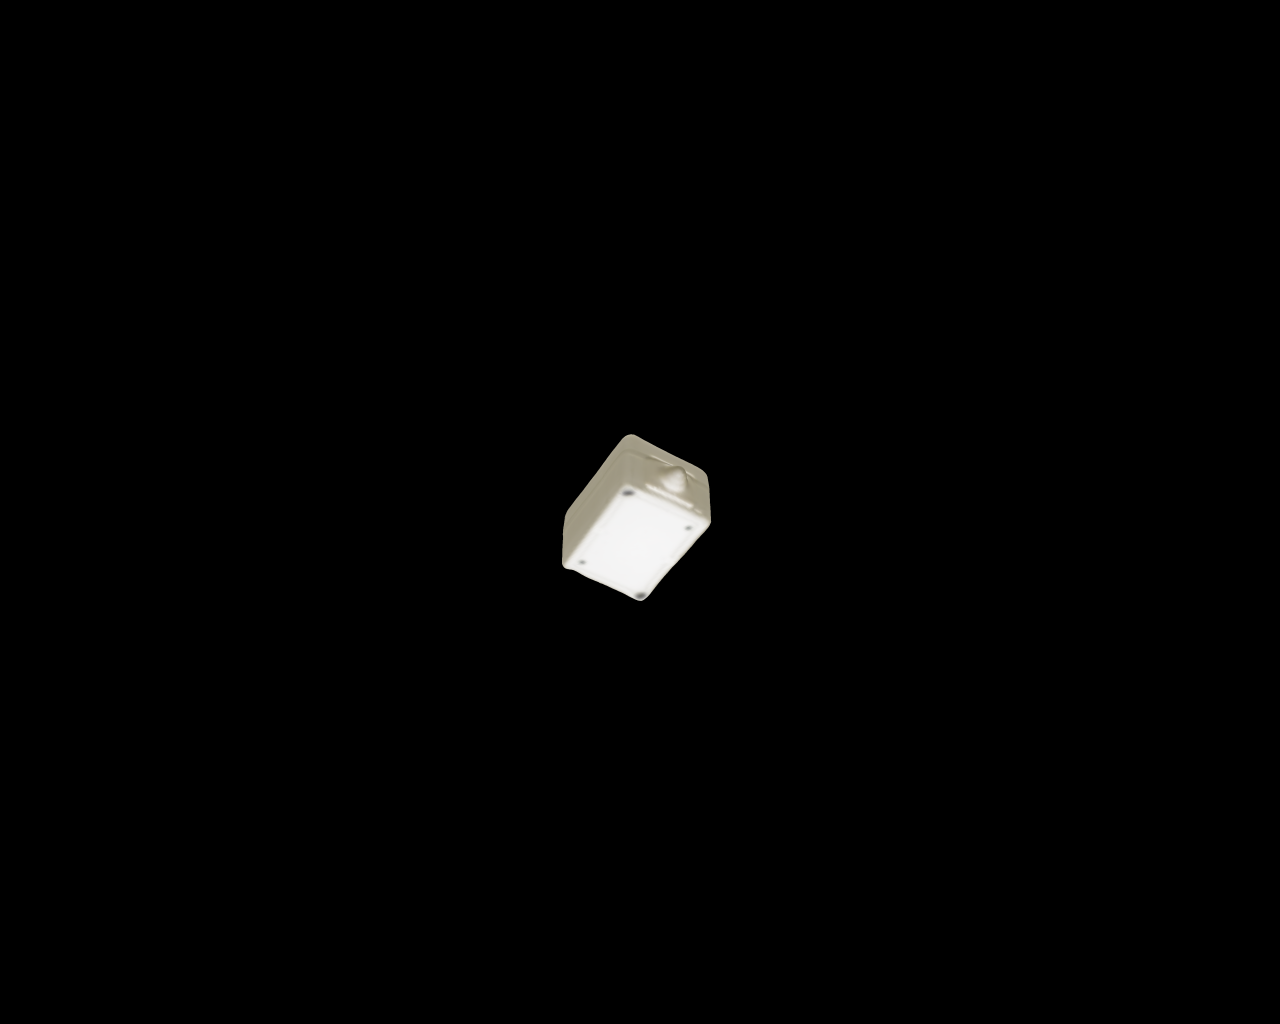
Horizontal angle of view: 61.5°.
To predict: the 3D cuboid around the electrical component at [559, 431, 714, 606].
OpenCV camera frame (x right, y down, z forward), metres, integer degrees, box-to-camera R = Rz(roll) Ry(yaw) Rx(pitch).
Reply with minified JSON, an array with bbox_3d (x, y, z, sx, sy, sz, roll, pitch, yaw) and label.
[{"bbox_3d":[0.001,-0.003,0.650,0.062,0.061,0.096,25,-54,-20],"label":"electrical component"}]
